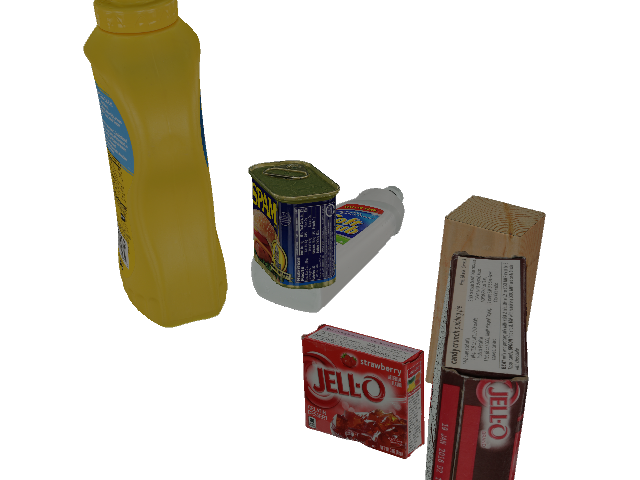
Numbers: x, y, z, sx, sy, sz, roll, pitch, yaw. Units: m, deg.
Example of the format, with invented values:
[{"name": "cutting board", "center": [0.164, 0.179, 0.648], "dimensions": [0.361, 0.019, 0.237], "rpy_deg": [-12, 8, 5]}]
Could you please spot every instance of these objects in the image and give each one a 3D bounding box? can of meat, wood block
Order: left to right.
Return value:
[{"name": "can of meat", "center": [-0.023, -0.014, 0.904], "dimensions": [0.057, 0.084, 0.102], "rpy_deg": [-8, 22, -19]}, {"name": "wood block", "center": [0.186, 0.066, 1.211], "dimensions": [0.090, 0.206, 0.090], "rpy_deg": [16, 25, 25]}]

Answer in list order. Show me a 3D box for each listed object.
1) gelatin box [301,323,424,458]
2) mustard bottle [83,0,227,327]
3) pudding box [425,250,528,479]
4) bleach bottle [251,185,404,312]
[{"name": "gelatin box", "center": [0.029, 0.105, 0.750], "dimensions": [0.089, 0.073, 0.030], "rpy_deg": [12, 24, 34]}, {"name": "mustard bottle", "center": [-0.088, -0.056, 0.564], "dimensions": [0.058, 0.192, 0.096], "rpy_deg": [-12, 32, -14]}, {"name": "pudding box", "center": [0.069, 0.068, 0.471], "dimensions": [0.039, 0.090, 0.113], "rpy_deg": [6, 26, 5]}, {"name": "bleach bottle", "center": [0.025, -0.005, 1.328], "dimensions": [0.103, 0.068, 0.250], "rpy_deg": [16, 36, 27]}]
